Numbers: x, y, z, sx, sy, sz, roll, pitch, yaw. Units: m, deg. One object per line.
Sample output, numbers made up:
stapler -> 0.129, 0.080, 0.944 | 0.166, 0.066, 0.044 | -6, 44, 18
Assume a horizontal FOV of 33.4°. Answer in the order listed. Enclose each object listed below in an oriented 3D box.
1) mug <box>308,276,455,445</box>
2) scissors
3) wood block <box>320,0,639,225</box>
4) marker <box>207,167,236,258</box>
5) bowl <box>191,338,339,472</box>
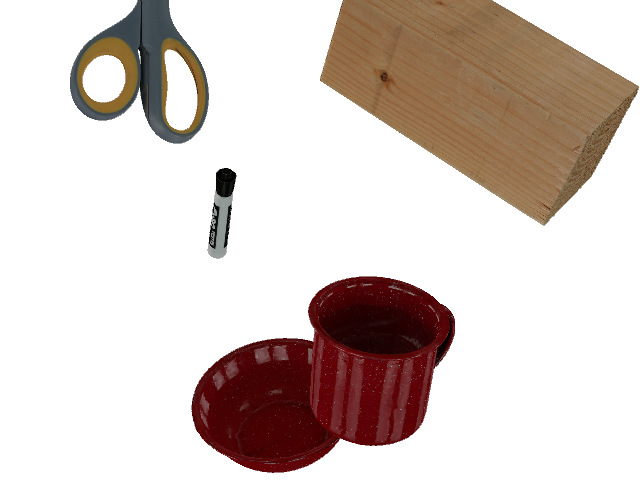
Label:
mug -> 0.045, 0.080, 0.726 | 0.117, 0.081, 0.093 | -20, 39, -35
scissors -> -0.125, -0.155, 0.691 | 0.096, 0.202, 0.016 | -9, -14, -25
wood block -> 0.114, -0.116, 0.793 | 0.206, 0.091, 0.090 | 35, 46, 17
marker -> -0.094, -0.026, 1.020 | 0.020, 0.020, 0.121 | 0, -38, -11
bowl -> -0.039, 0.167, 1.017 | 0.162, 0.055, 0.162 | -5, 37, 3
